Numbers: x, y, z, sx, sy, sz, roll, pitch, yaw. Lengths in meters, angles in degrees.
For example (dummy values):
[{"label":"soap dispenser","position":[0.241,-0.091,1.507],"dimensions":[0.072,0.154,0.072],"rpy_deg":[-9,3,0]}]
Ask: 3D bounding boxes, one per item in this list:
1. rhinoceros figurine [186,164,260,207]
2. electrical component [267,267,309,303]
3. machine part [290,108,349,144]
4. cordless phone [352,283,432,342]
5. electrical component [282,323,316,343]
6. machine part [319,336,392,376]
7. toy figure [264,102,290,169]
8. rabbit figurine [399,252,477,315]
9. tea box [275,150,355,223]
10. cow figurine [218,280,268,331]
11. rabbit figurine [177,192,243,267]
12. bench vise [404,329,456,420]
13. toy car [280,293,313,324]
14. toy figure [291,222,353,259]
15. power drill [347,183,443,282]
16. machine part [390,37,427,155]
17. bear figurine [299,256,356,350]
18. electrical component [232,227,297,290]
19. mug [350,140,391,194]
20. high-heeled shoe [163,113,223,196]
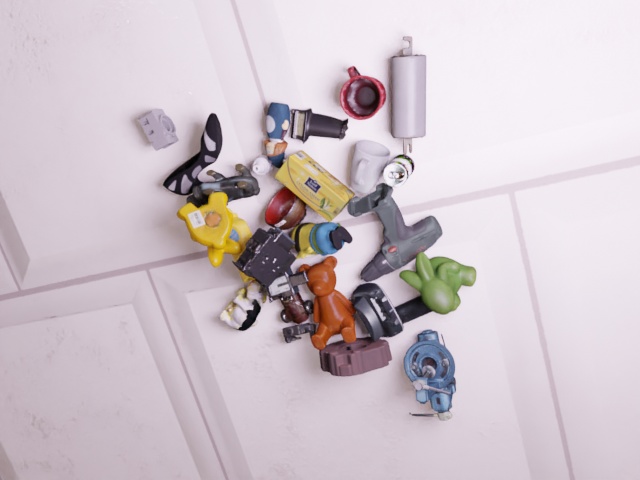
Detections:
[{"label":"rhinoceros figurine","position":[-0.245,-0.120,1.336],"dimensions":[0.190,0.112,0.073],"rpy_deg":[-17,65,8]},{"label":"electrical component","position":[-0.083,0.103,1.333],"dimensions":[0.119,0.048,0.074],"rpy_deg":[-24,92,15]},{"label":"machine part","position":[-0.002,-0.261,1.243],"dimensions":[0.139,0.039,0.084],"rpy_deg":[9,102,17]},{"label":"cordless phone","position":[0.185,0.152,1.305],"dimensions":[0.184,0.089,0.146],"rpy_deg":[-26,101,13]},{"label":"electrical component","position":[-0.053,0.244,1.411],"dimensions":[0.102,0.078,0.045],"rpy_deg":[-14,84,23]},{"label":"machine part","position":[0.085,0.281,1.319],"dimensions":[0.179,0.179,0.056],"rpy_deg":[-8,91,20]},{"label":"toy figure","position":[-0.103,-0.245,1.270],"dimensions":[0.058,0.064,0.154],"rpy_deg":[2,107,-13]},{"label":"rabbit figurine","position":[0.266,0.095,1.200],"dimensions":[0.159,0.170,0.121],"rpy_deg":[39,114,2]},{"label":"tea box","position":[-0.010,-0.127,1.257],"dimensions":[0.169,0.098,0.068],"rpy_deg":[41,115,3]},{"label":"cow figurine","position":[-0.187,0.176,1.430],"dimensions":[0.098,0.068,0.167],"rpy_deg":[41,120,-5]},{"label":"rabbit figurine","position":[-0.255,-0.024,1.299],"dimensions":[0.122,0.173,0.162],"rpy_deg":[-34,92,-18]},{"label":"bench vise","position":[0.257,0.331,1.256],"dimensions":[0.129,0.240,0.223],"rpy_deg":[1,92,22]},{"label":"toy car","position":[-0.091,0.128,1.394],"dimensions":[0.089,0.053,0.202],"rpy_deg":[-21,101,26]},{"label":"toy figure","position":[0.000,-0.005,1.275],"dimensions":[0.180,0.082,0.089],"rpy_deg":[-14,80,57]},{"label":"power drill","position":[0.147,-0.015,1.227],"dimensions":[0.232,0.086,0.207],"rpy_deg":[-29,114,19]},{"label":"machine part","position":[0.189,-0.304,1.145],"dimensions":[0.079,0.079,0.243],"rpy_deg":[2,107,17]},{"label":"bear figurine","position":[0.017,0.149,1.326],"dimensions":[0.120,0.132,0.195],"rpy_deg":[-14,109,17]},{"label":"electrical component","position":[-0.123,0.037,1.267],"dimensions":[0.134,0.114,0.058],"rpy_deg":[-52,47,-3]},{"label":"mug","position":[0.105,-0.155,1.210],"dimensions":[0.081,0.109,0.107],"rpy_deg":[18,125,7]},{"label":"high-heeled shoe","position":[-0.317,-0.210,1.320],"dimensions":[0.145,0.086,0.248],"rpy_deg":[6,130,-5]}]
